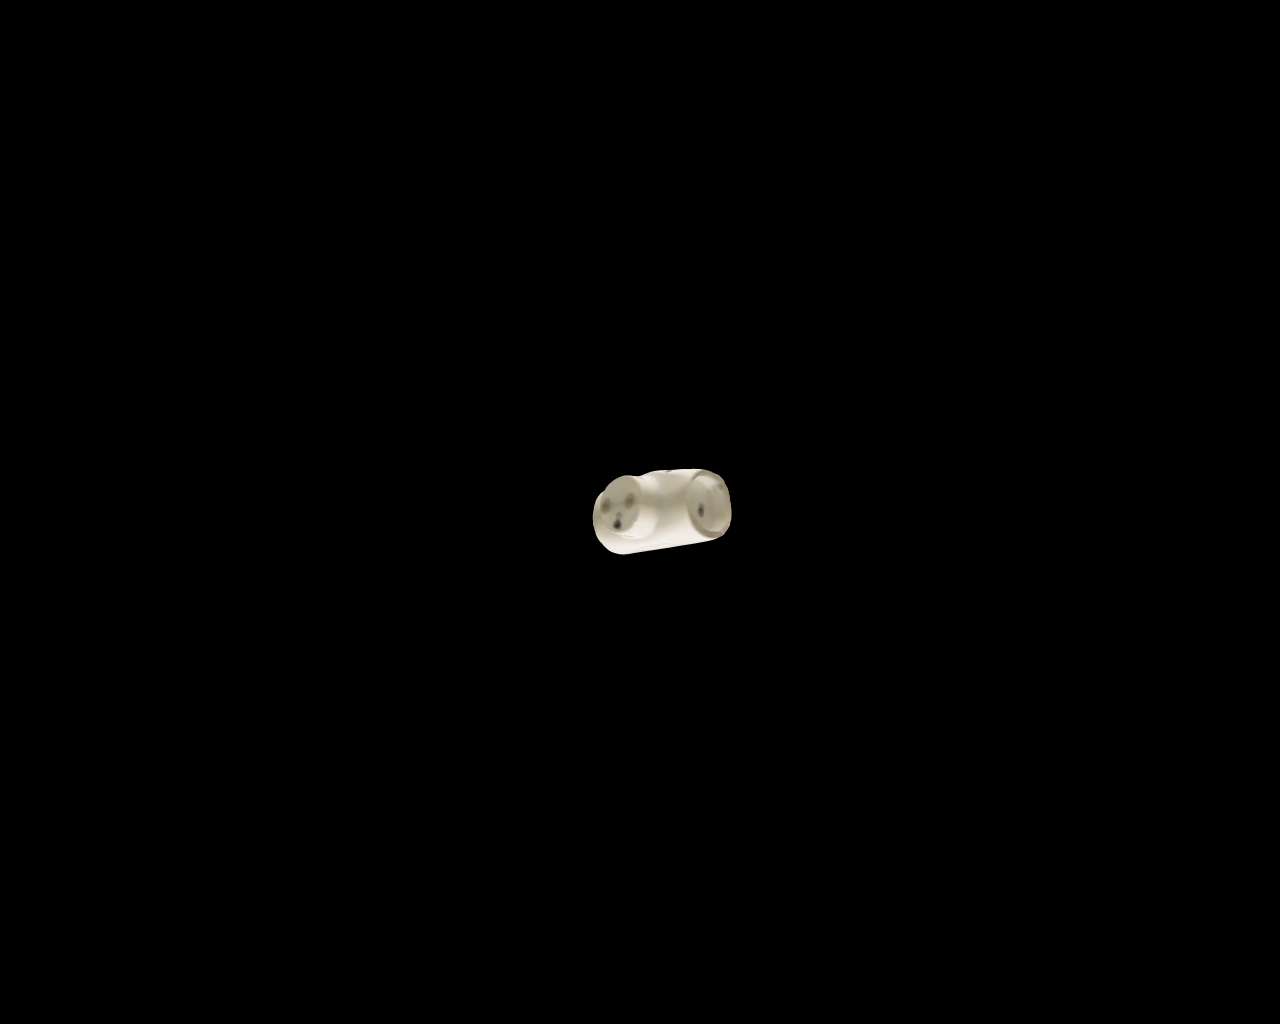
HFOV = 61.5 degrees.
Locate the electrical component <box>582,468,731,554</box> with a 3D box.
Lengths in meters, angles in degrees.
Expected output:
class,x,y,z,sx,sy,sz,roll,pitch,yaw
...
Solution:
class,x,y,z,sx,sy,sz,roll,pitch,yaw
electrical component,0.001,-0.003,0.650,0.077,0.043,0.079,-11,-16,42
